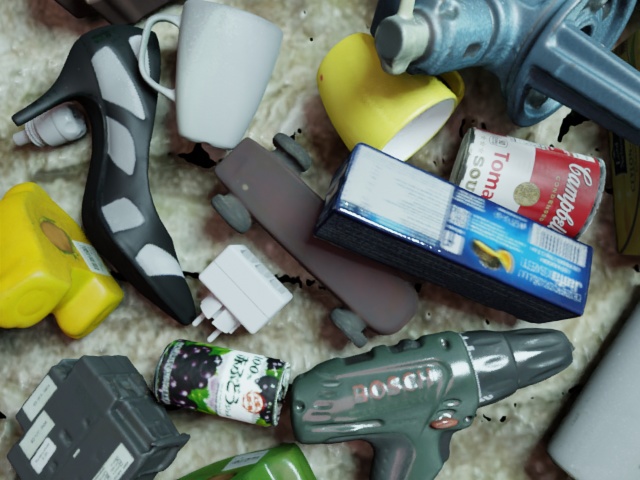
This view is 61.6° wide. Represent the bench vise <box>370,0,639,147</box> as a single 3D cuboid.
[{"bbox_3d":[0.155,-0.118,0.349,0.241,0.223,0.128,46,128,26],"label":"bench vise"}]

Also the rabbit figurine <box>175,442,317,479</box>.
[{"bbox_3d":[-0.069,0.272,0.420,0.159,0.121,0.170,-19,85,12],"label":"rabbit figurine"}]

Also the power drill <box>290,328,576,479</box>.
[{"bbox_3d":[0.095,0.177,0.425,0.232,0.086,0.207,-3,94,-1],"label":"power drill"}]

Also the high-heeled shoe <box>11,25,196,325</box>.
[{"bbox_3d":[-0.144,-0.059,0.470,0.145,0.086,0.248,-40,106,-27],"label":"high-heeled shoe"}]

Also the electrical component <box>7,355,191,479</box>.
[{"bbox_3d":[-0.193,0.164,0.454,0.134,0.058,0.115,41,92,24],"label":"electrical component"}]

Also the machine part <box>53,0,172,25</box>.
[{"bbox_3d":[-0.174,-0.272,0.458,0.179,0.056,0.179,-1,83,6],"label":"machine part"}]

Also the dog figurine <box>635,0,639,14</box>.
[{"bbox_3d":[0.242,-0.270,0.384,0.172,0.121,0.190,22,88,5],"label":"dog figurine"}]

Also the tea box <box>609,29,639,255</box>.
[{"bbox_3d":[0.286,-0.074,0.413,0.098,0.068,0.169,-6,90,4],"label":"tea box"}]

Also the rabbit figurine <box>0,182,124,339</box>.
[{"bbox_3d":[-0.284,0.039,0.442,0.173,0.122,0.162,-41,81,4],"label":"rabbit figurine"}]

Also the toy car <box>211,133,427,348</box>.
[{"bbox_3d":[-0.001,-0.001,0.448,0.202,0.053,0.089,43,89,0],"label":"toy car"}]

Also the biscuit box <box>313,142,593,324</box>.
[{"bbox_3d":[0.101,0.001,0.404,0.203,0.063,0.059,23,69,-9],"label":"biscuit box"}]

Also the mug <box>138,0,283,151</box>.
[{"bbox_3d":[-0.093,-0.132,0.440,0.109,0.081,0.107,10,98,-19],"label":"mug"}]

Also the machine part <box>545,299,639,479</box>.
[{"bbox_3d":[0.251,0.115,0.410,0.079,0.079,0.243,32,92,5],"label":"machine part"}]
